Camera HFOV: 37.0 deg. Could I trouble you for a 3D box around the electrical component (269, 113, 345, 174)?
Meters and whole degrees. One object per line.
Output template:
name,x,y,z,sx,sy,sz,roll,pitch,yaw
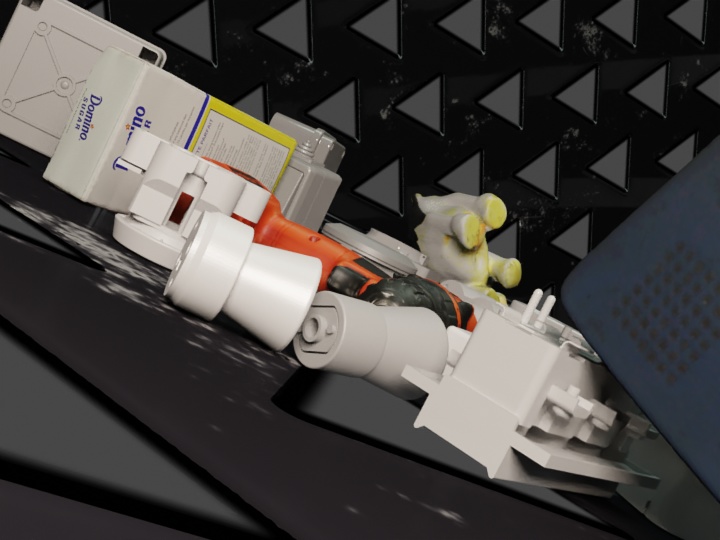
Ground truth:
electrical component,-0.064,-0.076,0.963,0.057,0.113,0.078,25,3,8

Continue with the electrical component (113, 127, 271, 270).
electrical component,-0.095,-0.032,0.568,0.078,0.057,0.058,26,4,-11

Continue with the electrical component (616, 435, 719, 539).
electrical component,0.195,0.114,0.558,0.113,0.057,0.078,26,4,-15

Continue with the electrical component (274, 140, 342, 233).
electrical component,-0.063,-0.056,0.820,0.062,0.096,0.061,29,8,24

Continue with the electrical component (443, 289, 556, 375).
electrical component,0.085,0.046,0.586,0.047,0.075,0.083,29,4,34

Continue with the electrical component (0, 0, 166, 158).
electrical component,-0.216,-0.138,0.800,0.109,0.108,0.056,26,6,-11

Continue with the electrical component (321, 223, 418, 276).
electrical component,0.000,0.000,0.833,0.080,0.051,0.080,27,3,-2

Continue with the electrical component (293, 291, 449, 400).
electrical component,0.003,0.032,0.486,0.065,0.044,0.044,17,9,-41

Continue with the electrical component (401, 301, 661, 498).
electrical component,0.086,0.061,0.487,0.079,0.063,0.121,30,5,38

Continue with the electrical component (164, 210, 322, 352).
electrical component,-0.050,0.004,0.462,0.055,0.045,0.045,26,4,-13

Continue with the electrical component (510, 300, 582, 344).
electrical component,0.146,0.070,0.808,0.095,0.059,0.054,28,4,17

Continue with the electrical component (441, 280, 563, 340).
electrical component,0.079,0.044,0.763,0.074,0.052,0.138,24,4,-29

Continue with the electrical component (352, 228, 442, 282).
electrical component,0.022,-0.001,0.959,0.089,0.055,0.050,28,4,22
